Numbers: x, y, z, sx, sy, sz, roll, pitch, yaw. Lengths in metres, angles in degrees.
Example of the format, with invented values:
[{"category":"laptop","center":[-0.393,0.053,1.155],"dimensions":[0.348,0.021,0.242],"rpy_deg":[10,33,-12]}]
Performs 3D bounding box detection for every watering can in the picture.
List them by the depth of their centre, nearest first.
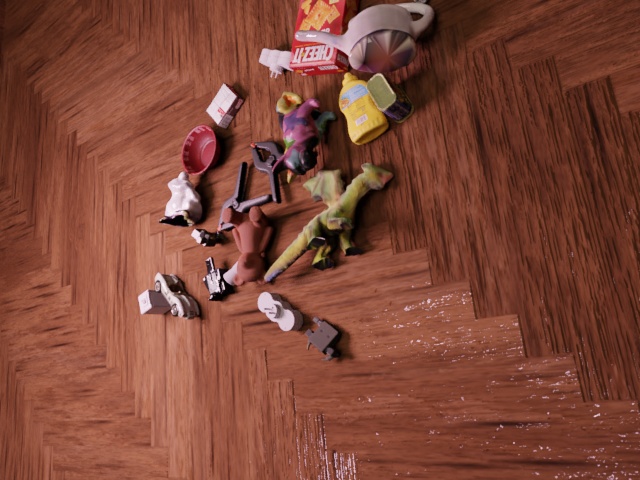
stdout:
[{"category":"watering can","center":[0.102,-0.480,1.227],"dimensions":[0.347,0.102,0.230],"rpy_deg":[-10,46,13]}]

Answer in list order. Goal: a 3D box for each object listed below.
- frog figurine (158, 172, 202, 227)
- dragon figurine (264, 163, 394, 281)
[{"category":"frog figurine","center":[-0.424,-0.125,1.605],"dimensions":[0.135,0.122,0.163],"rpy_deg":[-30,48,44]},{"category":"dragon figurine","center":[0.004,-0.065,1.291],"dimensions":[0.406,0.120,0.248],"rpy_deg":[-24,50,29]}]
